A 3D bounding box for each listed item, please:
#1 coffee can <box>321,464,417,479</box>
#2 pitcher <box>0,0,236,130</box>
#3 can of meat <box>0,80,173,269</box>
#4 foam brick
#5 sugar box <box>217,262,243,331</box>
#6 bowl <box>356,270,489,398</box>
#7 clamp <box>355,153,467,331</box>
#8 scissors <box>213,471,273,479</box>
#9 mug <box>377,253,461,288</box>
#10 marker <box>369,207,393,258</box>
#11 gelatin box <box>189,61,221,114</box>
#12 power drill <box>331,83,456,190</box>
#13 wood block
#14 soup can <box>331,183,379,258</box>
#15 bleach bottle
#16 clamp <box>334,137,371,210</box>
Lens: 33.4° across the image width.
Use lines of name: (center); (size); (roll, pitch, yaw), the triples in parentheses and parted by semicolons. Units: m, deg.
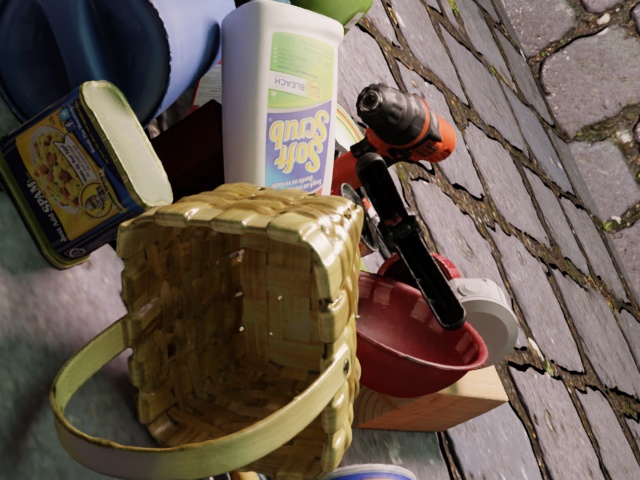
coffee can: (0.034, 0.247, 0.766); (0.102, 0.103, 0.140); (37, 33, -46)
pitcher: (-0.142, -0.172, 0.835); (0.145, 0.149, 0.242); (56, 19, -10)
can of meat: (-0.158, -0.045, 0.718); (0.102, 0.084, 0.057); (61, 22, 0)
foam brick: (-0.099, -0.069, 0.887); (0.052, 0.078, 0.051); (31, 36, -51)
sugar box: (-0.043, 0.080, 0.876); (0.176, 0.048, 0.093); (44, 27, -45)
bowl: (0.059, 0.086, 0.906); (0.162, 0.055, 0.162); (21, 19, -8)
clamp: (0.078, 0.000, 0.963); (0.164, 0.036, 0.210); (62, 3, 0)
scissors: (-0.077, 0.120, 0.791); (0.202, 0.016, 0.096); (66, 20, 11)
mug: (0.114, 0.068, 1.195); (0.081, 0.093, 0.117); (-5, 94, -72)
marker: (0.069, -0.012, 1.268); (0.121, 0.020, 0.020); (57, 22, -10)
gelatin box: (-0.077, -0.118, 0.957); (0.030, 0.073, 0.089); (56, 43, -64)
power drill: (0.027, -0.079, 1.030); (0.184, 0.188, 0.057); (18, 48, -62)
wood block: (0.099, 0.134, 1.065); (0.205, 0.090, 0.091); (19, 47, -59)
soup can: (-0.006, 0.001, 0.967); (0.068, 0.102, 0.068); (54, 19, -29)
bleach bottle: (-0.028, -0.056, 0.843); (0.102, 0.068, 0.251); (9, 74, -39)
clamp: (0.005, -0.079, 1.171); (0.171, 0.039, 0.120); (57, 41, -32)
